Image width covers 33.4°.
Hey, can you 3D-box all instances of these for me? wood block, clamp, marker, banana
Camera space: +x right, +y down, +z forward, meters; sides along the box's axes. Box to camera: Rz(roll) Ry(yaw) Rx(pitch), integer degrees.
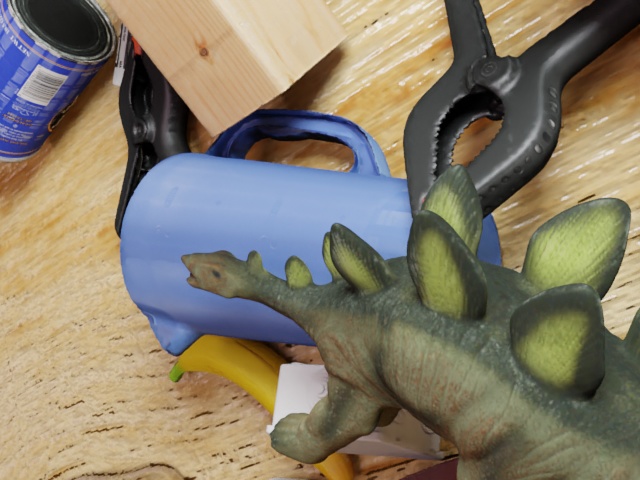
[{"bbox_3d":[-0.089,-0.187,0.728,0.091,0.090,0.206,-25,106,47],"label":"wood block"},{"bbox_3d":[0.099,-0.094,0.621,0.165,0.036,0.210,22,75,43],"label":"clamp"},{"bbox_3d":[-0.158,-0.190,0.900,0.020,0.020,0.121,20,106,38],"label":"marker"},{"bbox_3d":[-0.044,0.114,0.815,0.198,0.037,0.070,26,128,38],"label":"banana"},{"bbox_3d":[-0.127,-0.083,0.867,0.120,0.039,0.171,2,94,40],"label":"clamp"}]

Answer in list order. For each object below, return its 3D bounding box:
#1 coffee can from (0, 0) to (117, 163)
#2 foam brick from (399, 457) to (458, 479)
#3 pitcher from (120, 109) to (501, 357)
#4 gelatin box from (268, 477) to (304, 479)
[{"bbox_3d":[-0.258,-0.150,0.935,0.141,0.102,0.103,-43,66,34],"label":"coffee can"},{"bbox_3d":[0.086,0.170,0.692,0.078,0.051,0.053,-30,72,38],"label":"foam brick"},{"bbox_3d":[-0.005,0.001,0.719,0.243,0.144,0.149,5,116,37],"label":"pitcher"},{"bbox_3d":[-0.010,0.225,0.794,0.073,0.030,0.089,-5,90,40],"label":"gelatin box"}]
